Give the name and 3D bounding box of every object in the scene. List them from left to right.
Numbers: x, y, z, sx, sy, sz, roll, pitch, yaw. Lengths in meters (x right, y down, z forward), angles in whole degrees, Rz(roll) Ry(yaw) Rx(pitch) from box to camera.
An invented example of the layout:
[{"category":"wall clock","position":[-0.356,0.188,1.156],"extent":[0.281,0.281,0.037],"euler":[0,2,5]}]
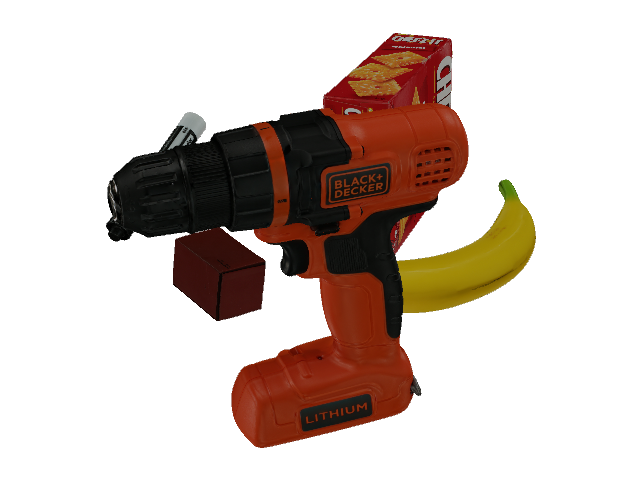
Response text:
[{"category":"marker","position":[-0.118,-0.046,0.769],"extent":[0.020,0.121,0.020],"euler":[19,-35,14]},{"category":"foam brick","position":[-0.095,0.030,0.989],"extent":[0.052,0.051,0.078],"euler":[-14,34,-35]},{"category":"power drill","position":[-0.014,0.022,0.567],"extent":[0.184,0.188,0.057],"euler":[-10,36,-15]},{"category":"cracker box","position":[0.070,-0.094,1.038],"extent":[0.072,0.164,0.213],"euler":[9,28,20]},{"category":"banana","position":[0.095,0.015,0.757],"extent":[0.197,0.037,0.070],"euler":[-26,49,-38]}]
